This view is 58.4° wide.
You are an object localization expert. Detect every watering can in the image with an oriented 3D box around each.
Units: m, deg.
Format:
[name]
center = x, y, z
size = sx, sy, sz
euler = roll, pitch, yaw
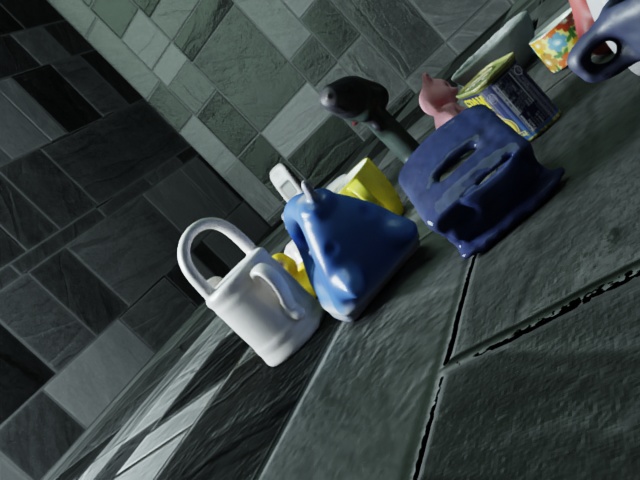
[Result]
[watering can]
center = -0.098, 0.058, 0.712
size = 0.172, 0.194, 0.101
euler = -39, 9, 37

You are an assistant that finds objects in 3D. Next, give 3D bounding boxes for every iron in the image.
[iron]
center = 0.006, 0.002, 0.657
size = 0.119, 0.141, 0.258
euler = -46, 7, -14

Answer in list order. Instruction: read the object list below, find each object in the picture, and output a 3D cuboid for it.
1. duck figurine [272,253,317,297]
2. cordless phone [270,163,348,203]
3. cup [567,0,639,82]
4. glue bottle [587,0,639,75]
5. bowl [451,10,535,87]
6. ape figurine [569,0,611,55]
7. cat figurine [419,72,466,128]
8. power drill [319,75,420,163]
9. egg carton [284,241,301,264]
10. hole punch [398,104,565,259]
[duck figurine]
center = -0.042, 0.054, 0.865
size = 0.077, 0.086, 0.105
euler = -41, 8, 28
[cordless phone]
center = -0.007, -0.090, 1.104
size = 0.147, 0.185, 0.094
euler = -39, 9, 37
[cup]
center = 0.215, -0.116, 0.328
size = 0.117, 0.095, 0.092
euler = -41, 8, 27
[glue bottle]
center = 0.245, -0.225, 0.477
size = 0.078, 0.173, 0.037
euler = -45, 7, -1
[bowl]
center = 0.319, -0.319, 1.014
size = 0.167, 0.075, 0.167
euler = -44, 7, 7
[ape figurine]
center = 0.312, -0.261, 0.639
size = 0.076, 0.092, 0.078
euler = -40, 9, 34
[cat figurine]
center = 0.203, -0.227, 0.965
size = 0.067, 0.118, 0.128
euler = -40, 8, 32
[power drill]
center = 0.099, -0.180, 0.915
size = 0.075, 0.208, 0.230
euler = -41, 8, 24
[egg carton]
center = 0.005, -0.002, 0.994
size = 0.150, 0.069, 0.107
euler = -47, 7, -18
[hole punch]
center = 0.129, -0.054, 0.485
size = 0.108, 0.091, 0.101
euler = -43, 7, 14
